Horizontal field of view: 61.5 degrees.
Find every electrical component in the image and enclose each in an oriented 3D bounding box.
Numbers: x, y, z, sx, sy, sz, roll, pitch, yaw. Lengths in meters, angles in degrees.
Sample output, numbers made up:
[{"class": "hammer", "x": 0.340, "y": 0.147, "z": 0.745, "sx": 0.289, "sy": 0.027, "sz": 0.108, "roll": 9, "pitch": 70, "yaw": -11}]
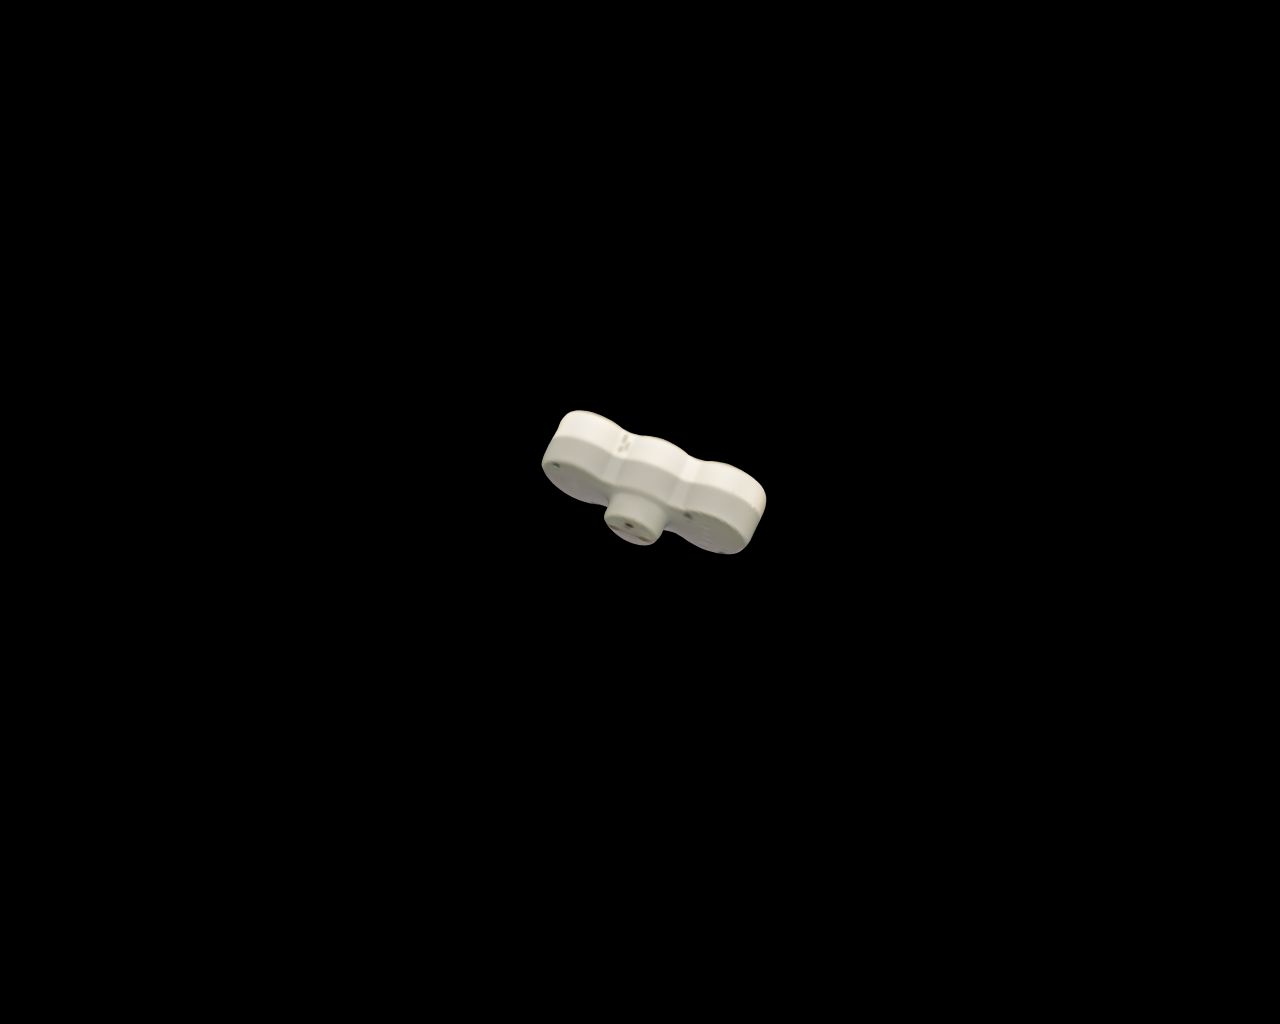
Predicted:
[{"class": "electrical component", "x": 0.001, "y": -0.003, "z": 0.650, "sx": 0.138, "sy": 0.074, "sz": 0.052, "roll": 22, "pitch": -25, "yaw": 10}]
